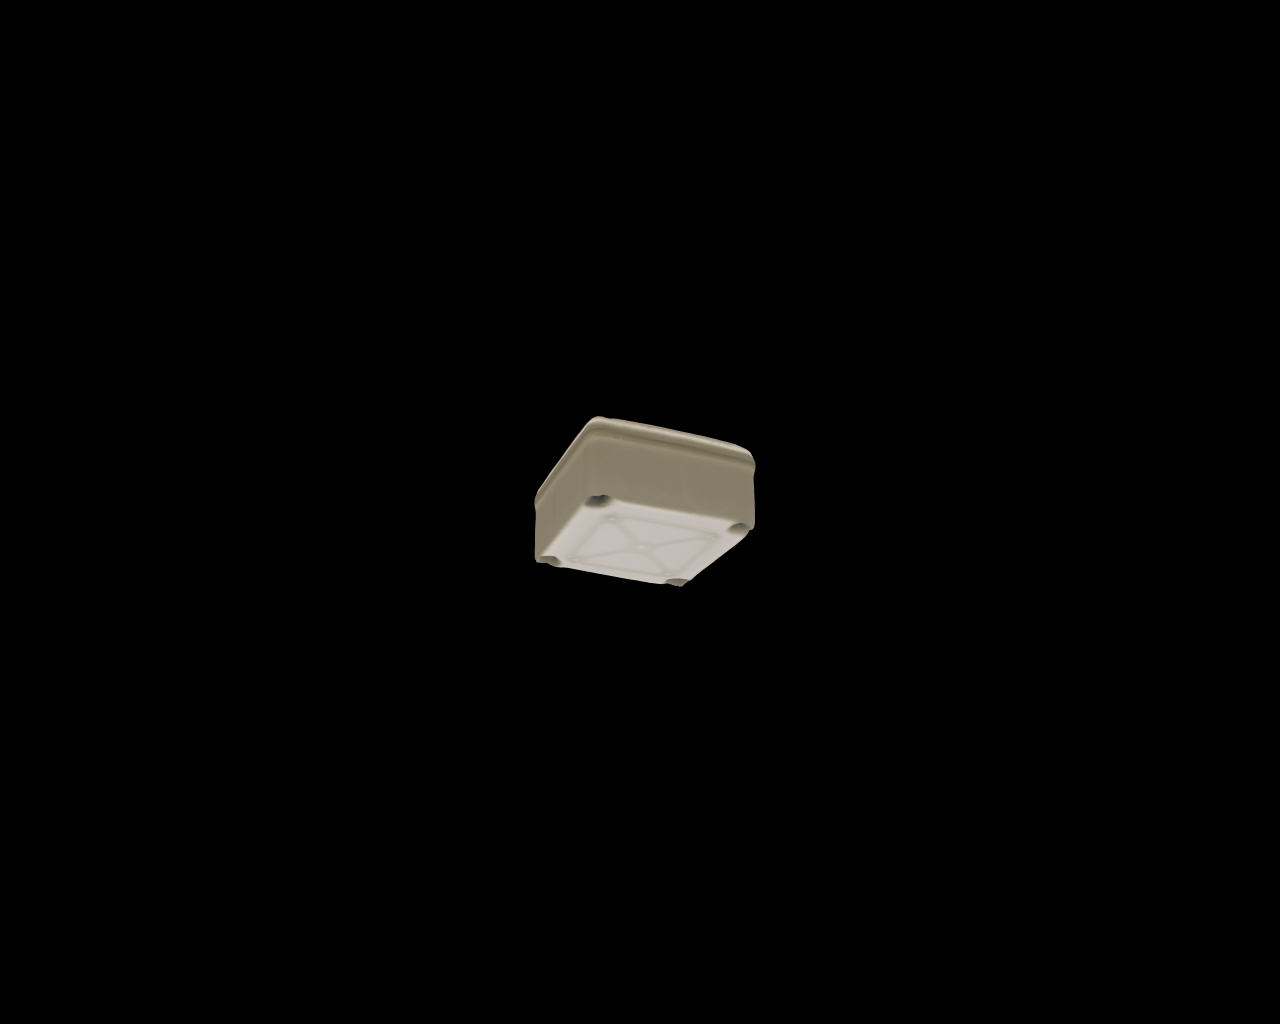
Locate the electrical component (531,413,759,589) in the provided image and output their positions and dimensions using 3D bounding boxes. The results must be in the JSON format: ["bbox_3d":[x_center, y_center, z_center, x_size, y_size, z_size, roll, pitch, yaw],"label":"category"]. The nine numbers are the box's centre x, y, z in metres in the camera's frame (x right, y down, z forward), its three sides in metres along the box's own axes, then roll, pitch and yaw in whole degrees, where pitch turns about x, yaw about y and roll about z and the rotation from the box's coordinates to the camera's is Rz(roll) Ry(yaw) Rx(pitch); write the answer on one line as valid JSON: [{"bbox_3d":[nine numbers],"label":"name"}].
[{"bbox_3d":[0.001,-0.003,0.650,0.109,0.056,0.108,11,-29,-21],"label":"electrical component"}]
